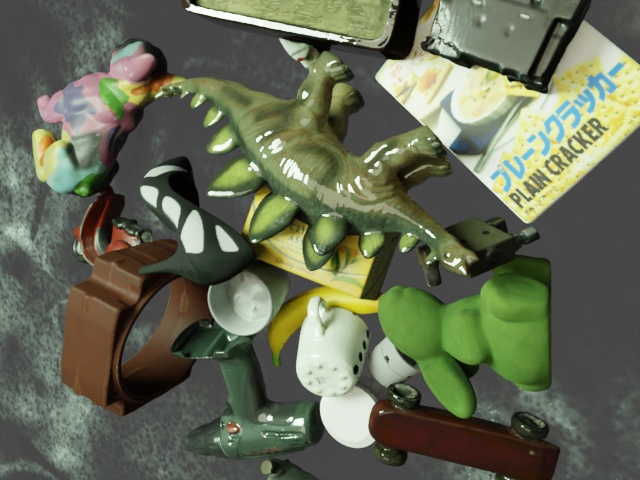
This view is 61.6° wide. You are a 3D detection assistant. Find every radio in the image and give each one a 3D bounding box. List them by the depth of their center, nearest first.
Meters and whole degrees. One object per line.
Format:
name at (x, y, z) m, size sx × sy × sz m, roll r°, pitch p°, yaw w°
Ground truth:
radio at (-0.013, -0.261, 0.519) m, size 0.230 × 0.073 × 0.131 m, roll 19°, pitch 104°, yaw 19°

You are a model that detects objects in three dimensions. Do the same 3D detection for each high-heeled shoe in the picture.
high-heeled shoe at (-0.141, -0.043, 0.660) m, size 0.145 × 0.249 × 0.086 m, roll -13°, pitch 136°, yaw 12°

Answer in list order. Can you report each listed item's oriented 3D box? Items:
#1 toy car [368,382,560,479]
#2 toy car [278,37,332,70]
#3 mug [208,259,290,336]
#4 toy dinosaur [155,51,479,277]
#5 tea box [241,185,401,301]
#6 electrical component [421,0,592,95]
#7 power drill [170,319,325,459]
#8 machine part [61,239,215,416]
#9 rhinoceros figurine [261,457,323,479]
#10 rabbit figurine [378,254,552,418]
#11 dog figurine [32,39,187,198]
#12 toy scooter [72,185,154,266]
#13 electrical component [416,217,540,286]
toy car at (0.154, 0.217, 0.592) m, size 0.202 × 0.053 × 0.089 m, roll 10°, pitch 101°, yaw 8°
toy car at (-0.028, -0.290, 0.603) m, size 0.056 × 0.073 × 0.201 m, roll -9°, pitch 94°, yaw 26°
mug at (-0.090, 0.058, 0.672) m, size 0.110 × 0.107 × 0.080 m, roll 30°, pitch 106°, yaw 11°
toy dinosaur at (-0.027, -0.096, 0.573) m, size 0.198 × 0.105 × 0.472 m, roll -47°, pitch 55°, yaw 1°
tea box at (-0.001, -0.002, 0.628) m, size 0.170 × 0.068 × 0.098 m, roll 18°, pitch 89°, yaw 26°
electrical component at (0.163, -0.204, 0.448) m, size 0.115 × 0.058 × 0.134 m, roll 26°, pitch 108°, yaw 20°
power drill at (-0.120, 0.208, 0.714) m, size 0.232 × 0.086 × 0.207 m, roll -9°, pitch 108°, yaw 25°
machine part at (-0.225, 0.109, 0.706) m, size 0.087 × 0.201 × 0.201 m, roll 22°, pitch 108°, yaw 21°
rhinoceros figurine at (-0.001, 0.339, 0.680) m, size 0.191 × 0.112 × 0.073 m, roll 6°, pitch 73°, yaw 40°
rabbit figurine at (0.148, 0.091, 0.556) m, size 0.170 × 0.121 × 0.158 m, roll 1°, pitch 116°, yaw 24°
dog figurine at (-0.280, -0.170, 0.735) m, size 0.219 × 0.108 × 0.191 m, roll -18°, pitch 67°, yaw 26°
toy scooter at (-0.304, -0.006, 0.804) m, size 0.184 × 0.075 × 0.135 m, roll 26°, pitch 109°, yaw 27°
electrical component at (0.145, 0.010, 0.514) m, size 0.078 × 0.102 × 0.045 m, roll 35°, pitch 143°, yaw 56°
